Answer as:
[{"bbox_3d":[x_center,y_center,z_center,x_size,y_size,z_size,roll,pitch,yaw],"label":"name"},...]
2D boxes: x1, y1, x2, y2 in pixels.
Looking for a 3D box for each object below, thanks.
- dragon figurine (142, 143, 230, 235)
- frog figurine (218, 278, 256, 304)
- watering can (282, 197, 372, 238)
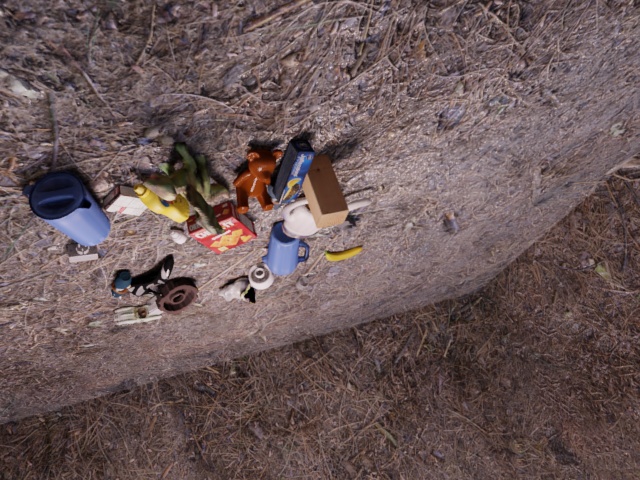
[{"bbox_3d":[-0.323,-0.110,1.390,0.121,0.247,0.406,-31,153,16],"label":"dragon figurine"},{"bbox_3d":[-0.375,0.224,2.334,0.160,0.123,0.137,10,-179,30],"label":"frog figurine"},{"bbox_3d":[0.006,-0.093,1.856,0.348,0.106,0.220,-2,153,-35],"label":"watering can"}]
